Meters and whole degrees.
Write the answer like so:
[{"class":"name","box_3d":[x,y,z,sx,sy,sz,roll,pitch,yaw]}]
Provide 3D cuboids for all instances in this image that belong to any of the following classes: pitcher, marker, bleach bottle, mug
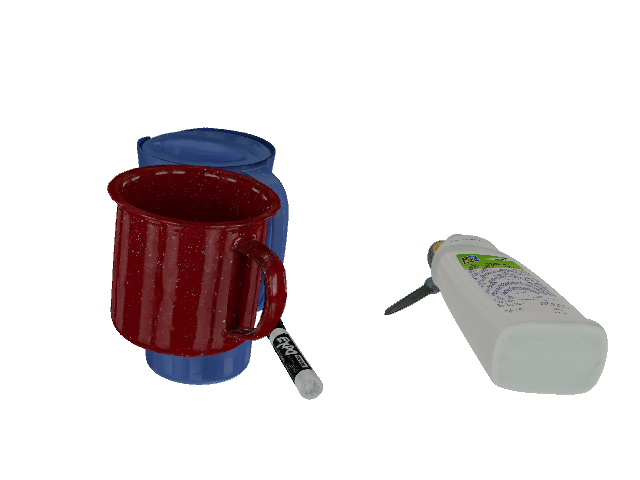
[{"class":"pitcher","box_3d":[-0.110,0.019,1.055,0.145,0.243,0.149,3,21,-5]},{"class":"marker","box_3d":[-0.025,0.091,0.858,0.020,0.020,0.121,0,21,-19]},{"class":"bleach bottle","box_3d":[0.167,0.052,0.980,0.102,0.068,0.251,4,20,-10]},{"class":"mug","box_3d":[-0.063,0.015,0.582,0.117,0.081,0.093,23,26,34]}]

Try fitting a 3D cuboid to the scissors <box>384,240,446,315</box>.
[{"class":"scissors","box_3d":[0.126,0.040,1.259,0.201,0.016,0.096,-11,40,-36]}]
